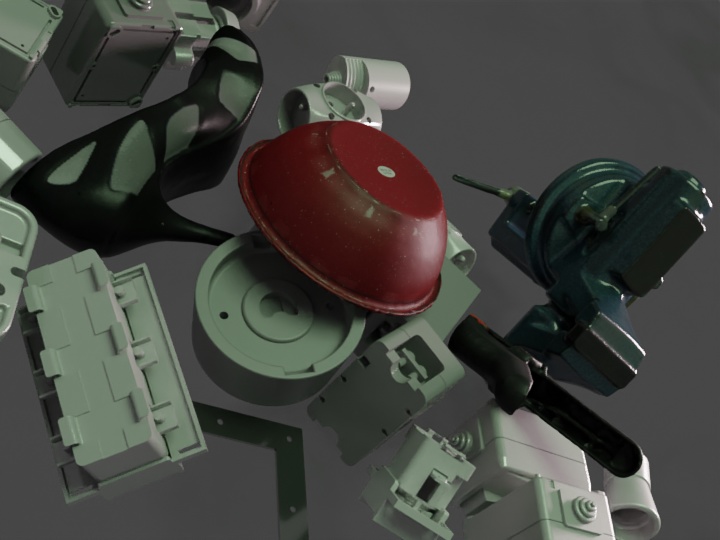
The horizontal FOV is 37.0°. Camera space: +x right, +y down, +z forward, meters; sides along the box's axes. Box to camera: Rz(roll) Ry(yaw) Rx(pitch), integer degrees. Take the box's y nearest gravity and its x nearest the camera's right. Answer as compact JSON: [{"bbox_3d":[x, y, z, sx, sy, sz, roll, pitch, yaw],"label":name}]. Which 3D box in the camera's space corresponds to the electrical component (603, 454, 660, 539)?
[{"bbox_3d":[0.203,0.168,0.817,0.044,0.044,0.065,33,35,-13],"label":"electrical component"}]

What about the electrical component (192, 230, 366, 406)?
[{"bbox_3d":[-0.056,0.035,0.688,0.108,0.060,0.108,9,55,-13],"label":"electrical component"}]

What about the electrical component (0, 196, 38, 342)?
[{"bbox_3d":[-0.216,0.010,0.579,0.054,0.059,0.095,24,42,-24],"label":"electrical component"}]

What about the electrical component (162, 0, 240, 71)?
[{"bbox_3d":[-0.128,-0.185,0.846,0.055,0.048,0.066,-2,56,-33],"label":"electrical component"}]

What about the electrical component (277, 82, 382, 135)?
[{"bbox_3d":[-0.017,-0.109,0.874,0.077,0.044,0.079,-1,57,-41],"label":"electrical component"}]

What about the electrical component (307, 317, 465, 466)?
[{"bbox_3d":[0.018,0.077,0.697,0.050,0.089,0.056,52,39,10],"label":"electrical component"}]

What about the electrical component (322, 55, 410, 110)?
[{"bbox_3d":[0.000,-0.163,0.940,0.081,0.043,0.043,-4,58,-43],"label":"electrical component"}]

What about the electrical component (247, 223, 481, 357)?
[{"bbox_3d":[0.000,0.000,0.775,0.150,0.061,0.089,44,38,0],"label":"electrical component"}]

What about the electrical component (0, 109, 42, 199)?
[{"bbox_3d":[-0.226,-0.068,0.647,0.047,0.055,0.055,44,38,-6],"label":"electrical component"}]

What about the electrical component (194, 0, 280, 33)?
[{"bbox_3d":[-0.142,-0.268,0.861,0.186,0.105,0.060,13,47,-33],"label":"electrical component"}]

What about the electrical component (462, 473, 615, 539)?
[{"bbox_3d":[0.119,0.177,0.689,0.062,0.096,0.061,20,47,-27],"label":"electrical component"}]

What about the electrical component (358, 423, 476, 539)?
[{"bbox_3d":[0.037,0.134,0.673,0.042,0.063,0.081,35,-3,-13],"label":"electrical component"}]

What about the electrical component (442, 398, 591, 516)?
[{"bbox_3d":[0.102,0.136,0.739,0.096,0.061,0.061,21,43,-26],"label":"electrical component"}]

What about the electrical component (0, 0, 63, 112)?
[{"bbox_3d":[-0.254,-0.155,0.695,0.096,0.061,0.061,30,40,-17],"label":"electrical component"}]

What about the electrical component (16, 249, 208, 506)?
[{"bbox_3d":[-0.141,0.055,0.589,0.079,0.063,0.121,-21,64,-5],"label":"electrical component"}]

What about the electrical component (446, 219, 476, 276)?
[{"bbox_3d":[0.058,-0.020,0.853,0.077,0.044,0.079,45,11,29],"label":"electrical component"}]

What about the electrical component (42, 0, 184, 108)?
[{"bbox_3d":[-0.172,-0.166,0.748,0.062,0.096,0.061,-9,60,-45],"label":"electrical component"}]
